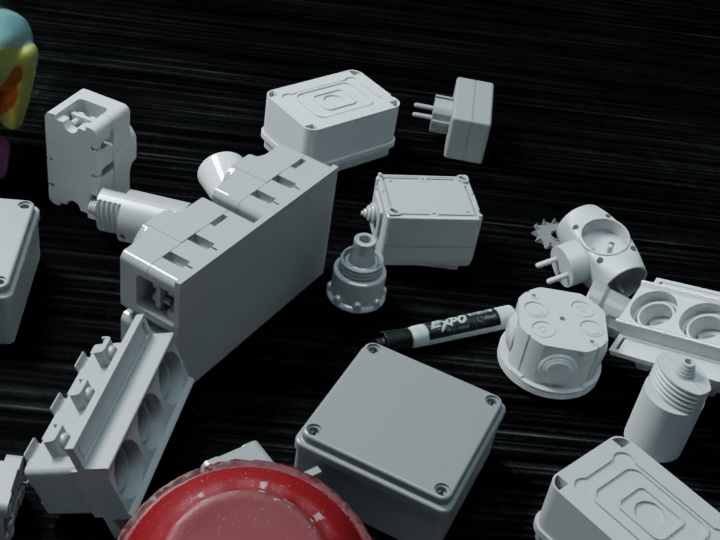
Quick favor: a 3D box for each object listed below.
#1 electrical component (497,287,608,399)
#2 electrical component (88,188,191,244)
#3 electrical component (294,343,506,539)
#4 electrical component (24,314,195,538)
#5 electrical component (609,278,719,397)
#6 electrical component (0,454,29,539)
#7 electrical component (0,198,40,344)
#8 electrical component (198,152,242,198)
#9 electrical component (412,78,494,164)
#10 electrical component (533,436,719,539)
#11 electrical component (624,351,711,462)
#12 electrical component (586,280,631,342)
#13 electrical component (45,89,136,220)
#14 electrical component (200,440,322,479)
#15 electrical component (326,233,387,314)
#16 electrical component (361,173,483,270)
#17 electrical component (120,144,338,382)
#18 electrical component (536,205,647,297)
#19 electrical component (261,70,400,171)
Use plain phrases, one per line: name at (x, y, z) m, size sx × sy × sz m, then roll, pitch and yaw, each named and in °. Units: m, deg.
electrical component at (0.148, 0.055, 0.820) m, size 0.080 × 0.051 × 0.080 m, roll 6°, pitch 39°, yaw -5°
electrical component at (-0.181, -0.042, 0.875) m, size 0.081 × 0.043 × 0.043 m, roll 13°, pitch 39°, yaw 4°
electrical component at (0.026, 0.115, 0.716) m, size 0.109 × 0.056 × 0.108 m, roll 23°, pitch 40°, yaw 15°
electrical component at (-0.159, 0.098, 0.689) m, size 0.063 × 0.078 × 0.121 m, roll -5°, pitch 36°, yaw 17°
electrical component at (0.261, 0.057, 0.801) m, size 0.121 × 0.063 × 0.078 m, roll 16°, pitch 56°, yaw 41°
electrical component at (-0.236, 0.135, 0.647) m, size 0.064 × 0.042 × 0.081 m, roll 8°, pitch 39°, yaw -8°
electrical component at (-0.299, -0.003, 0.791) m, size 0.109 × 0.056 × 0.108 m, roll 5°, pitch 39°, yaw -7°
electrical component at (-0.111, -0.064, 0.921) m, size 0.044 × 0.044 × 0.065 m, roll -7°, pitch 46°, yaw -20°
electrical component at (0.090, -0.152, 1.066) m, size 0.076 × 0.047 × 0.083 m, roll 11°, pitch 39°, yaw 1°
electrical component at (0.175, 0.171, 0.680) m, size 0.078 × 0.057 × 0.113 m, roll -23°, pitch 49°, yaw -34°
electrical component at (0.221, 0.094, 0.764) m, size 0.043 × 0.081 × 0.043 m, roll 6°, pitch 39°, yaw -5°
electrical component at (0.202, 0.035, 0.867) m, size 0.046 × 0.040 × 0.040 m, roll 26°, pitch 41°, yaw 11°
electrical component at (-0.224, -0.098, 0.898) m, size 0.050 × 0.089 × 0.055 m, roll 22°, pitch 40°, yaw 14°
electrical component at (-0.068, 0.144, 0.672) m, size 0.081 × 0.042 × 0.064 m, roll -19°, pitch 47°, yaw -31°
electrical component at (0.000, 0.000, 0.847) m, size 0.048 × 0.062 × 0.048 m, roll 6°, pitch 39°, yaw -5°
electrical component at (0.047, -0.039, 0.907) m, size 0.096 × 0.061 × 0.061 m, roll 1°, pitch 40°, yaw -11°
electrical component at (-0.098, -0.007, 0.800) m, size 0.060 × 0.105 × 0.186 m, roll 27°, pitch 42°, yaw 21°
electrical component at (0.189, -0.009, 0.912) m, size 0.079 × 0.044 × 0.077 m, roll -19°, pitch 53°, yaw -13°
electrical component at (-0.028, -0.137, 1.013) m, size 0.113 × 0.057 × 0.078 m, roll -21°, pitch 48°, yaw -33°
